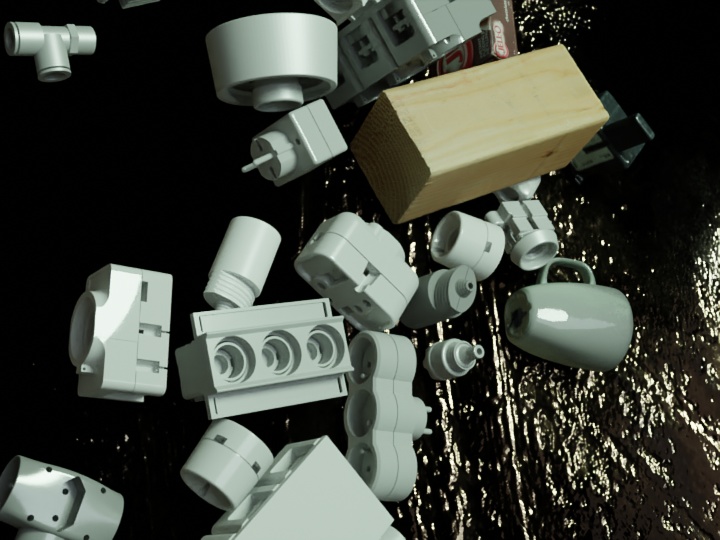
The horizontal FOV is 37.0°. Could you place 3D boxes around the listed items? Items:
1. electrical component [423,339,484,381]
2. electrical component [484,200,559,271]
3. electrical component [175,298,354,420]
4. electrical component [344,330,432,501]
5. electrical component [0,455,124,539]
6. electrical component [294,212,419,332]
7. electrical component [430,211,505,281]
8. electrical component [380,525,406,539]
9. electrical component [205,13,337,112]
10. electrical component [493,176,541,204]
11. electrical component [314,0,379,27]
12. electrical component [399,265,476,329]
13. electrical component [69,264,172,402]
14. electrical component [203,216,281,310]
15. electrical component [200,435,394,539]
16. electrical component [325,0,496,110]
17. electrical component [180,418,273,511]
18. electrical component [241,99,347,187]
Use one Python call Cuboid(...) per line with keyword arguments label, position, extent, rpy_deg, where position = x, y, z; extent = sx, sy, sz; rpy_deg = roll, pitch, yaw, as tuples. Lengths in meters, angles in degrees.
Cuboid(label="electrical component", position=(0.085, 0.077, 0.944), extent=(0.035, 0.061, 0.035), rpy_deg=(11, 70, -33))
Cuboid(label="electrical component", position=(0.158, -0.033, 1.026), extent=(0.066, 0.048, 0.055), rpy_deg=(-5, 50, -29))
Cuboid(label="electrical component", position=(-0.075, 0.069, 0.831), extent=(0.121, 0.063, 0.078), rpy_deg=(-5, 80, -36))
Cuboid(label="electrical component", position=(0.030, 0.123, 0.897), extent=(0.074, 0.052, 0.138), rpy_deg=(11, 71, -33))
Cuboid(label="electrical component", position=(-0.209, 0.174, 0.717), extent=(0.077, 0.043, 0.079), rpy_deg=(29, 62, -26))
Cuboid(label="electrical component", position=(0.000, 0.000, 0.910), extent=(0.095, 0.054, 0.059), rpy_deg=(44, 56, -17))
Cuboid(label="electrical component", position=(0.098, -0.023, 0.987), extent=(0.047, 0.055, 0.055), rpy_deg=(22, 65, -25))
Cuboid(label="electrical component", position=(0.000, 0.241, 0.847), extent=(0.081, 0.043, 0.043), rpy_deg=(-36, 98, -37))
Cuboid(label="electrical component", position=(-0.069, -0.163, 0.877), extent=(0.108, 0.108, 0.060), rpy_deg=(-3, 85, -36))
Cuboid(label="electrical component", position=(0.158, -0.095, 1.057), extent=(0.043, 0.043, 0.062), rpy_deg=(45, 55, -17))
Cuboid(label="electrical component", position=(-0.013, -0.267, 0.985), extent=(0.081, 0.042, 0.063), rpy_deg=(40, 56, -21))
Cuboid(label="electrical component", position=(0.070, 0.023, 0.937), extent=(0.043, 0.081, 0.043), rpy_deg=(11, 71, -33))
Cuboid(label="electrical component", position=(-0.174, 0.046, 0.775), extent=(0.056, 0.050, 0.089), rpy_deg=(11, 71, -33))
Cuboid(label="electrical component", position=(-0.096, 0.003, 0.847), extent=(0.043, 0.043, 0.081), rpy_deg=(32, 60, -24))
Cuboid(label="electrical component", position=(-0.059, 0.209, 0.802), extent=(0.089, 0.062, 0.150), rpy_deg=(53, 54, -11))
Cuboid(label="electrical component", position=(0.034, -0.198, 0.931), extent=(0.089, 0.150, 0.061), rpy_deg=(-34, 96, -37))
Cuboid(label="electrical component", position=(-0.100, 0.145, 0.798), extent=(0.055, 0.055, 0.047), rpy_deg=(45, 59, -17))
Cuboid(label="electrical component", position=(-0.064, -0.098, 0.885), extent=(0.077, 0.066, 0.047), rpy_deg=(-30, 95, -37))
